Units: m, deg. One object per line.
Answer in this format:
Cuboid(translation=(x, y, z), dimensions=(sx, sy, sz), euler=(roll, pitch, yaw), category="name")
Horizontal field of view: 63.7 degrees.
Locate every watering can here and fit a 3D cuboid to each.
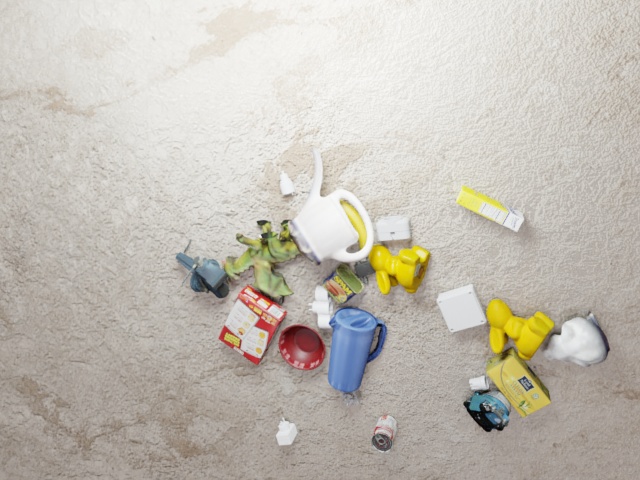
Cuboid(translation=(0.005, -0.075, 1.484), dimensions=(0.224, 0.103, 0.350), euler=(-33, 82, 1), category="watering can")

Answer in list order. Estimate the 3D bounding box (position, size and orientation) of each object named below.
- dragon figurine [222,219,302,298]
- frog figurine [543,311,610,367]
Cuboid(translation=(-0.129, 0.068, 1.620), dimensions=(0.410, 0.124, 0.238), euler=(3, 114, 15), category="dragon figurine")
Cuboid(translation=(0.682, 0.282, 1.386), dimensions=(0.159, 0.125, 0.135), euler=(-24, 115, 11), category="frog figurine")
